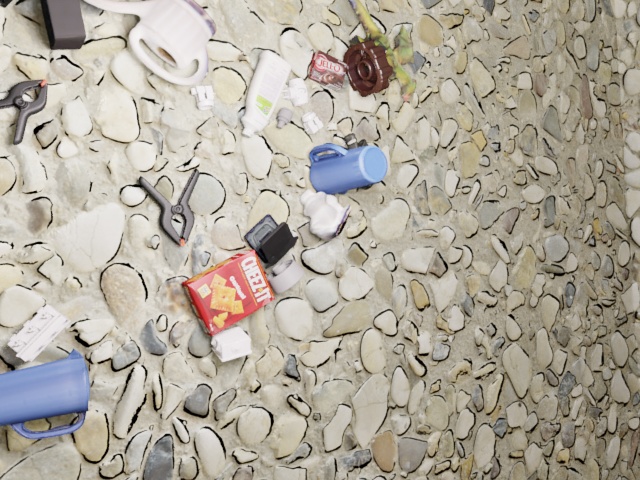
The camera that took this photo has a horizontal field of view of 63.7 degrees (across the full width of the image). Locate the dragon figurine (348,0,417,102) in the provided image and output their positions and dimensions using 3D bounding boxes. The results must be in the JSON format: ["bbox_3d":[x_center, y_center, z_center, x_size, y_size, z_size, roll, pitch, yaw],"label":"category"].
[{"bbox_3d":[0.226,-0.660,1.735,0.246,0.121,0.406,-33,107,-43],"label":"dragon figurine"}]

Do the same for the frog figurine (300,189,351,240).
[{"bbox_3d":[0.005,-0.080,1.596,0.160,0.122,0.138,26,85,10],"label":"frog figurine"}]

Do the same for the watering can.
[{"bbox_3d":[-0.419,-0.568,1.346,0.344,0.104,0.227,42,70,-23],"label":"watering can"}]
